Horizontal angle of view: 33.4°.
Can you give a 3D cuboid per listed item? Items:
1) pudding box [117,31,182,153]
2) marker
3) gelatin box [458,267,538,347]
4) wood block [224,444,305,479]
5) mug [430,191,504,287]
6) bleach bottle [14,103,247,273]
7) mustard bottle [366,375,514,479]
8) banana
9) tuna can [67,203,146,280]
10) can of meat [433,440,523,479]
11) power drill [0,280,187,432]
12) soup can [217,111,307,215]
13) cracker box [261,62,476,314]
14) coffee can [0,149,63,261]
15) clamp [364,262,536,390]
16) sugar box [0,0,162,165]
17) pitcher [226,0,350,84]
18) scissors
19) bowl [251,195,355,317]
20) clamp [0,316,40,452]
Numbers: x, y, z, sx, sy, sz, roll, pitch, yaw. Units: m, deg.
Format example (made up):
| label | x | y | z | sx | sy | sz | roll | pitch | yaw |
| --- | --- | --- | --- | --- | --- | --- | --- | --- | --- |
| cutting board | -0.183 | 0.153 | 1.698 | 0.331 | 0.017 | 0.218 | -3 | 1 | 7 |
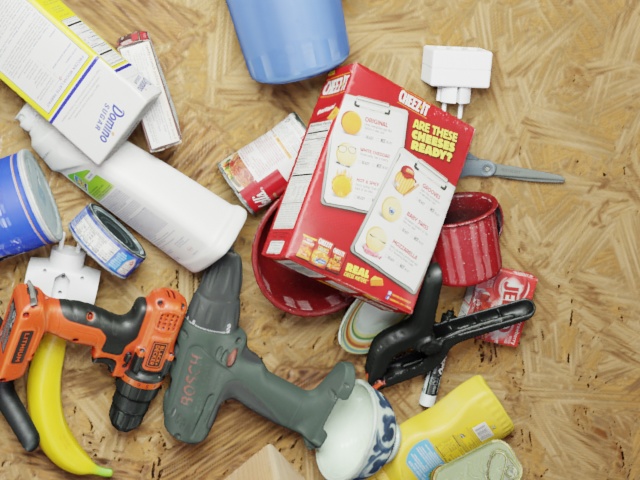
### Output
| label | x | y | z | sx | sy | sz | roll | pitch | yaw |
| --- | --- | --- | --- | --- | --- | --- | --- | --- | --- |
| pudding box | -0.177 | -0.155 | 1.101 | 0.039 | 0.090 | 0.113 | -19 | 109 | -4 |
| marker | 0.141 | 0.141 | 1.271 | 0.020 | 0.020 | 0.121 | 10 | 104 | -11 |
| gelatin box | 0.208 | 0.075 | 1.256 | 0.073 | 0.030 | 0.089 | 12 | 104 | -12 |
| wood block | -0.053 | 0.330 | 1.200 | 0.091 | 0.206 | 0.090 | -40 | 107 | 4 |
| mug | 0.167 | -0.004 | 1.204 | 0.117 | 0.093 | 0.081 | -32 | 119 | -37 |
| bleach bottle | -0.204 | -0.065 | 1.121 | 0.250 | 0.103 | 0.068 | 36 | 58 | -15 |
| mustard bottle | 0.133 | 0.244 | 1.277 | 0.191 | 0.058 | 0.096 | -33 | 133 | 3 |
| banana | -0.297 | 0.192 | 1.215 | 0.069 | 0.037 | 0.198 | -20 | 109 | -17 |
| tuna can | -0.227 | 0.001 | 1.142 | 0.034 | 0.086 | 0.086 | -45 | 107 | 3 |
| can of meat | 0.183 | 0.288 | 1.265 | 0.102 | 0.084 | 0.057 | -26 | 67 | -9 |
| power drill | -0.252 | 0.124 | 1.156 | 0.187 | 0.057 | 0.184 | 11 | 112 | -29 |
| soup can | -0.050 | -0.084 | 1.152 | 0.102 | 0.068 | 0.068 | -35 | 108 | 2 |
| cracker box | 0.051 | -0.050 | 1.110 | 0.164 | 0.072 | 0.213 | 25 | 79 | -27 |
| coffee can | -0.352 | -0.023 | 1.107 | 0.140 | 0.103 | 0.103 | -20 | 108 | -2 |
| clamp | 0.117 | 0.102 | 1.203 | 0.210 | 0.036 | 0.164 | -37 | 134 | 28 |
| sugar box | -0.250 | -0.167 | 1.041 | 0.176 | 0.048 | 0.093 | 42 | 117 | -5 |
| pitcher | -0.036 | -0.288 | 1.064 | 0.144 | 0.149 | 0.243 | -32 | 117 | -38 |
| scissors | 0.180 | -0.100 | 1.208 | 0.201 | 0.016 | 0.096 | -7 | 107 | -7 |
| bowl | -0.008 | 0.001 | 1.179 | 0.161 | 0.055 | 0.162 | -8 | 112 | -21 |
| clamp | -0.380 | 0.156 | 1.186 | 0.120 | 0.039 | 0.171 | -6 | 97 | 6 |
